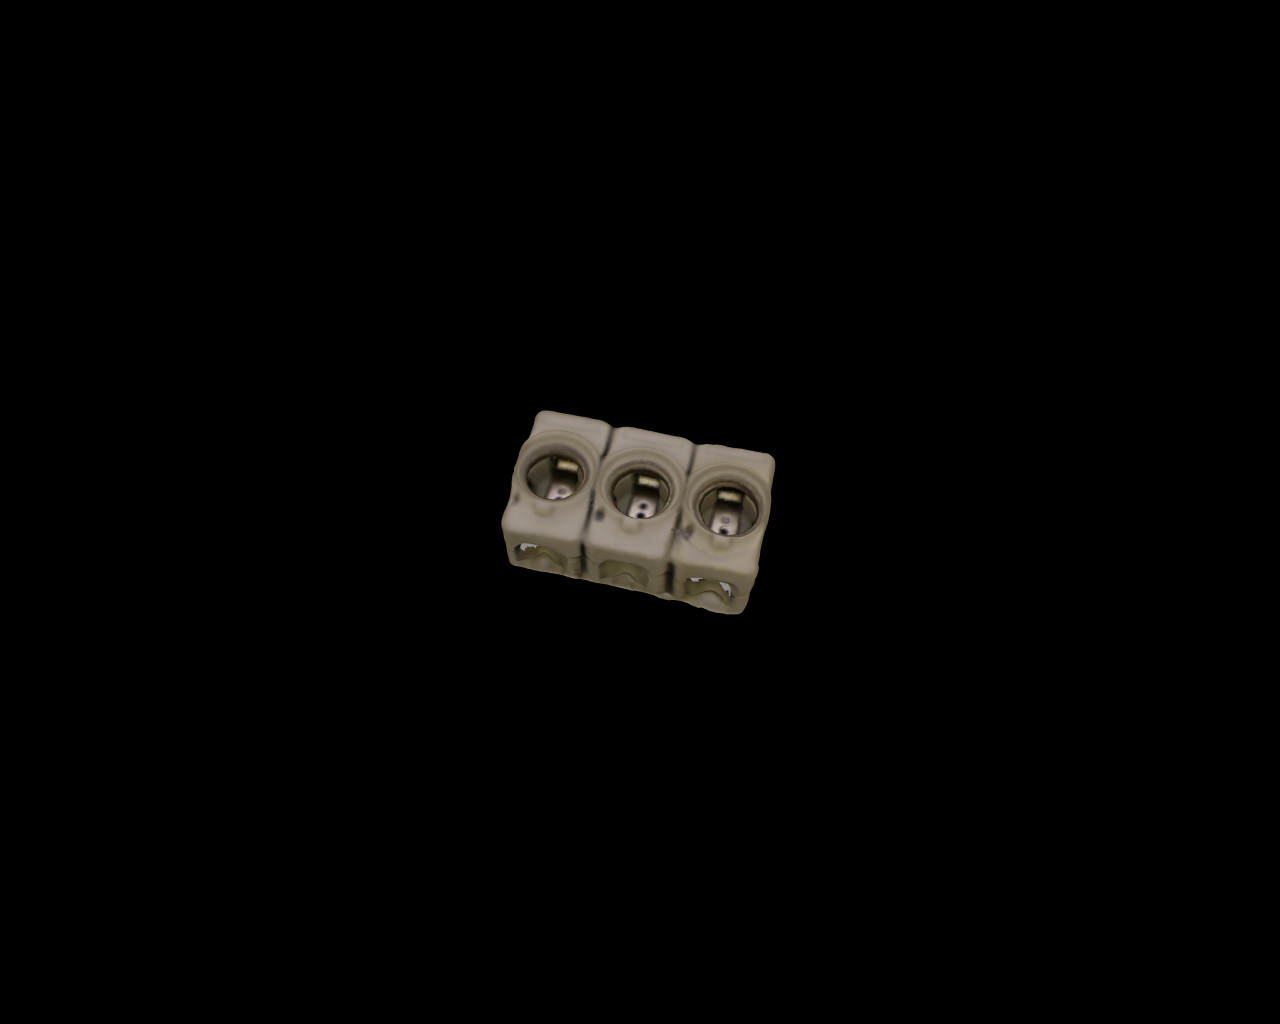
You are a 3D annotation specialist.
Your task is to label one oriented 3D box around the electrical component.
[{"bbox_3d":[0.001,-0.003,0.650,0.150,0.090,0.061,11,-30,7],"label":"electrical component"}]
